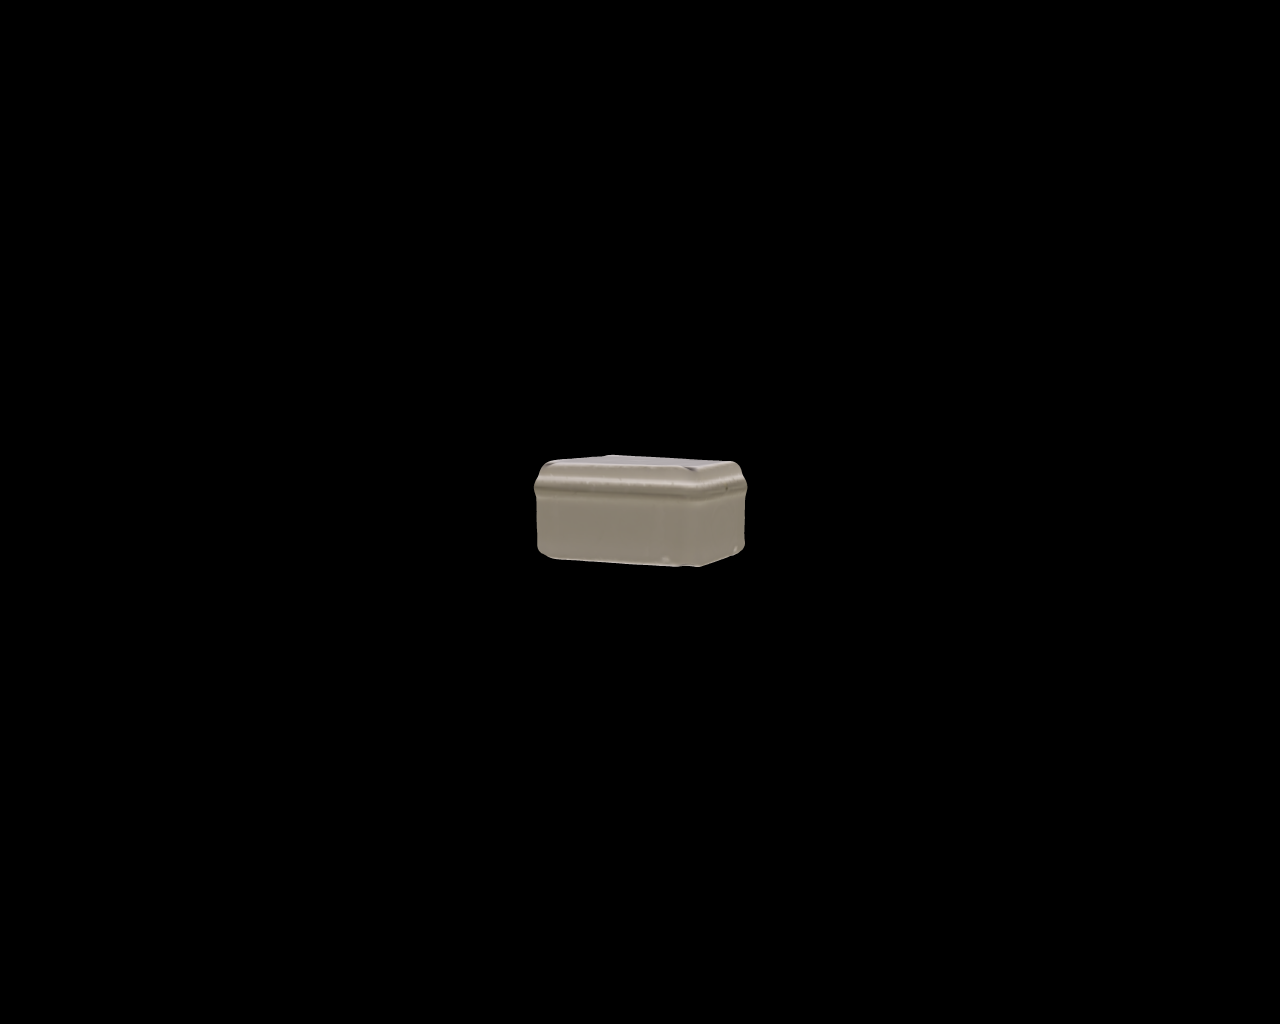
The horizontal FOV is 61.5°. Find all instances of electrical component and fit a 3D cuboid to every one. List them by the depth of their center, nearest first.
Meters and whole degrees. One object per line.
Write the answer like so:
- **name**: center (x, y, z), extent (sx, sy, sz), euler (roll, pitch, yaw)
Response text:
- **electrical component**: center (0.001, -0.003, 0.650), extent (0.113, 0.057, 0.078), euler (4, 8, 29)
